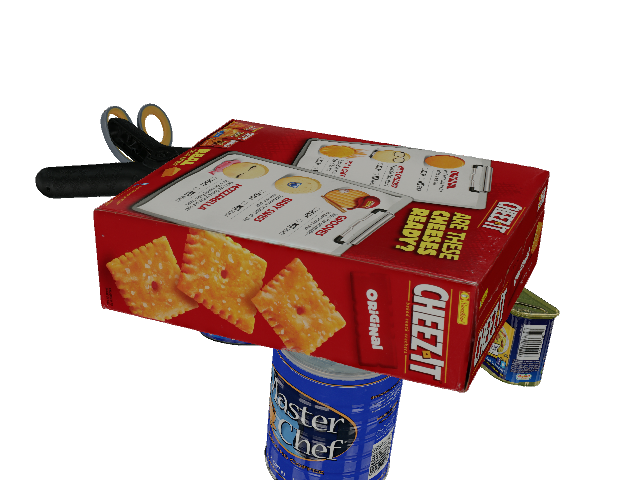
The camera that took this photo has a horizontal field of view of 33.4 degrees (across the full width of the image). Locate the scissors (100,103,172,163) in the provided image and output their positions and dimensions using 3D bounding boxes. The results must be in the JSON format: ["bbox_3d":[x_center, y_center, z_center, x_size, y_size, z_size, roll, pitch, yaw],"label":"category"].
[{"bbox_3d":[-0.173,-0.068,1.194,0.016,0.201,0.096,-17,20,45],"label":"scissors"}]

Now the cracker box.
[{"bbox_3d":[0.006,0.000,0.610,0.214,0.072,0.164,12,28,20],"label":"cracker box"}]

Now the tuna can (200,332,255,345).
[{"bbox_3d":[-0.084,0.082,1.120,0.086,0.034,0.086,6,11,-1],"label":"tuna can"}]

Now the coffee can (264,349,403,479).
[{"bbox_3d":[0.011,0.119,0.824,0.103,0.140,0.103,3,36,-3],"label":"coffee can"}]

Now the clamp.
[{"bbox_3d":[-0.136,-0.050,0.850,0.172,0.039,0.120,17,41,27],"label":"clamp"}]

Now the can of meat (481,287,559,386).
[{"bbox_3d":[0.203,0.099,1.143,0.057,0.084,0.102,2,17,-23],"label":"can of meat"}]
